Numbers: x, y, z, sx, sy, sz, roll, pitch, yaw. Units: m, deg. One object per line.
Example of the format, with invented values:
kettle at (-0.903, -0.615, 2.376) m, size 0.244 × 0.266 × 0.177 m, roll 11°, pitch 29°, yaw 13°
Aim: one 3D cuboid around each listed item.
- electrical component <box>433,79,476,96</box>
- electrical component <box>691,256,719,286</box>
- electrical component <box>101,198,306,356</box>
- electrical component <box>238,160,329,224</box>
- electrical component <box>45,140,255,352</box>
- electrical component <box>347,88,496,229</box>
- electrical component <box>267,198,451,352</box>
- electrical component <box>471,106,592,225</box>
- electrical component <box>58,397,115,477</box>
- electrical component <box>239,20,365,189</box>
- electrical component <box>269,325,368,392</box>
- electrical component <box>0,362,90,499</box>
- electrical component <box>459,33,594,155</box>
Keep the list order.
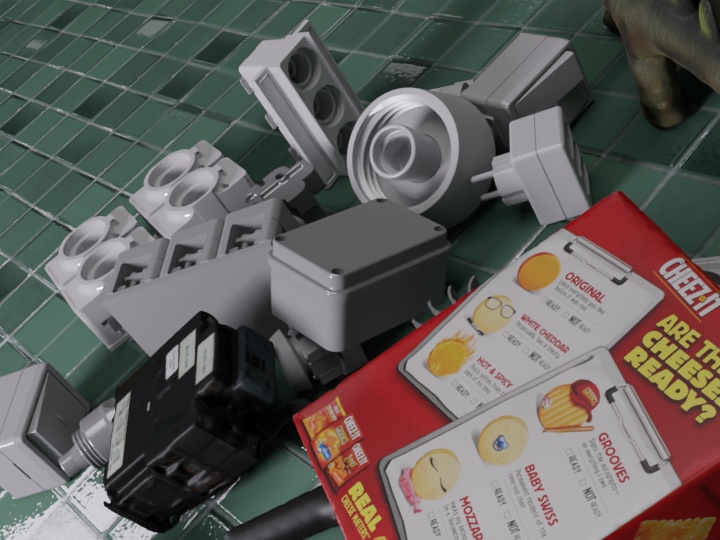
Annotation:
electrical component at (0.065, -0.115, 0.870) m, size 0.057 × 0.058 × 0.078 m, roll -6°, pitch 52°, yaw 31°
electrical component at (0.195, 0.032, 0.603) m, size 0.121 × 0.063 × 0.078 m, roll -7°, pitch 44°, yaw 31°
electrical component at (-0.108, 0.011, 0.831) m, size 0.150 × 0.089 × 0.061 m, roll -18°, pitch 39°, yaw 21°
electrical component at (-0.058, -0.043, 0.883) m, size 0.078 × 0.057 × 0.058 m, roll -39°, pitch 37°, yaw -7°
electrical component at (-0.181, -0.029, 0.957) m, size 0.186 × 0.060 × 0.105 m, roll -41°, pitch 37°, yaw -9°
electrical component at (0.040, -0.085, 0.808) m, size 0.108 × 0.060 × 0.108 m, roll -3°, pitch 85°, yaw 35°
electrical component at (0.000, 0.000, 0.745) m, size 0.113 × 0.057 × 0.078 m, roll -23°, pitch 38°, yaw -36°
electrical component at (0.119, -0.069, 0.771) m, size 0.077 × 0.065 × 0.047 m, roll -16°, pitch 40°, yaw 21°
electrical component at (-0.196, 0.129, 0.804) m, size 0.062 × 0.043 × 0.043 m, roll -38°, pitch 37°, yaw -4°
electrical component at (-0.046, -0.142, 0.931) m, size 0.063 × 0.121 × 0.078 m, roll 9°, pitch 54°, yaw 46°
electrical component at (-0.032, 0.055, 0.764) m, size 0.055 × 0.048 × 0.066 m, roll -30°, pitch 36°, yaw -7°
electrical component at (-0.253, 0.119, 0.843) m, size 0.061 × 0.061 × 0.096 m, roll -19°, pitch 39°, yaw 19°
electrical component at (0.129, -0.129, 0.835) m, size 0.096 × 0.061 × 0.061 m, roll -46°, pitch 38°, yaw -16°
